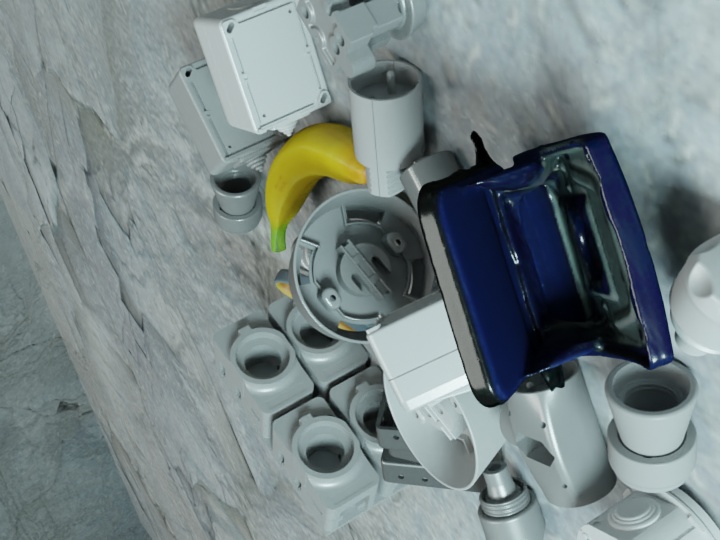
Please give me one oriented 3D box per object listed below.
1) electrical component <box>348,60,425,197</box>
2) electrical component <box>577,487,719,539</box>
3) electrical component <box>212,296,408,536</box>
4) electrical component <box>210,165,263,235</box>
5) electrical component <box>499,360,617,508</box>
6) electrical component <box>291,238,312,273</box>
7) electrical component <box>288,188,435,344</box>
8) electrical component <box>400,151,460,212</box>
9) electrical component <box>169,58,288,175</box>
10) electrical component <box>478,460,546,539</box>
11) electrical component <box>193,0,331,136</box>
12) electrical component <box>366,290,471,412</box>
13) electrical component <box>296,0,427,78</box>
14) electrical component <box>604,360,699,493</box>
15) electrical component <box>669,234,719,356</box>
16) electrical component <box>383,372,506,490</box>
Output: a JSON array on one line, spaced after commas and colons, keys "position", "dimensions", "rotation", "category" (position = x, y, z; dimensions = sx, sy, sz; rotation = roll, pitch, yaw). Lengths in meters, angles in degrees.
[{"position": [0.017, -0.081, 0.649], "dimensions": [0.043, 0.043, 0.081], "rotation": [44, 152, 39], "category": "electrical component"}, {"position": [0.163, 0.159, 0.590], "dimensions": [0.080, 0.051, 0.080], "rotation": [49, 155, 32], "category": "electrical component"}, {"position": [-0.033, 0.110, 0.904], "dimensions": [0.186, 0.105, 0.060], "rotation": [52, 156, 26], "category": "electrical component"}, {"position": [-0.109, -0.064, 0.955], "dimensions": [0.045, 0.045, 0.055], "rotation": [51, 156, 28], "category": "electrical component"}, {"position": [0.110, 0.092, 0.642], "dimensions": [0.079, 0.043, 0.077], "rotation": [13, 127, 63], "category": "electrical component"}, {"position": [-0.030, -0.014, 0.841], "dimensions": [0.044, 0.044, 0.065], "rotation": [66, 163, -8], "category": "electrical component"}, {"position": [0.000, 0.000, 0.712], "dimensions": [0.099, 0.099, 0.064], "rotation": [62, 165, 1], "category": "electrical component"}, {"position": [0.051, -0.036, 0.630], "dimensions": [0.065, 0.044, 0.044], "rotation": [64, 159, 10], "category": "electrical component"}, {"position": [-0.101, -0.119, 0.849], "dimensions": [0.096, 0.062, 0.061], "rotation": [64, 159, -3], "category": "electrical component"}, {"position": [0.102, 0.163, 0.744], "dimensions": [0.043, 0.043, 0.062], "rotation": [15, 128, 62], "category": "electrical component"}, {"position": [-0.068, -0.139, 0.748], "dimensions": [0.061, 0.062, 0.096], "rotation": [25, 138, 57], "category": "electrical component"}, {"position": [0.061, 0.039, 0.631], "dimensions": [0.061, 0.096, 0.062], "rotation": [64, -169, -2], "category": "electrical component"}, {"position": [0.003, -0.144, 0.591], "dimensions": [0.066, 0.055, 0.048], "rotation": [60, 159, 7], "category": "electrical component"}, {"position": [0.146, 0.078, 0.540], "dimensions": [0.045, 0.045, 0.055], "rotation": [38, 148, 47], "category": "electrical component"}, {"position": [0.152, 0.016, 0.456], "dimensions": [0.043, 0.043, 0.062], "rotation": [53, 158, 22], "category": "electrical component"}, {"position": [0.058, 0.088, 0.717], "dimensions": [0.099, 0.064, 0.099], "rotation": [37, 151, 24], "category": "electrical component"}]
